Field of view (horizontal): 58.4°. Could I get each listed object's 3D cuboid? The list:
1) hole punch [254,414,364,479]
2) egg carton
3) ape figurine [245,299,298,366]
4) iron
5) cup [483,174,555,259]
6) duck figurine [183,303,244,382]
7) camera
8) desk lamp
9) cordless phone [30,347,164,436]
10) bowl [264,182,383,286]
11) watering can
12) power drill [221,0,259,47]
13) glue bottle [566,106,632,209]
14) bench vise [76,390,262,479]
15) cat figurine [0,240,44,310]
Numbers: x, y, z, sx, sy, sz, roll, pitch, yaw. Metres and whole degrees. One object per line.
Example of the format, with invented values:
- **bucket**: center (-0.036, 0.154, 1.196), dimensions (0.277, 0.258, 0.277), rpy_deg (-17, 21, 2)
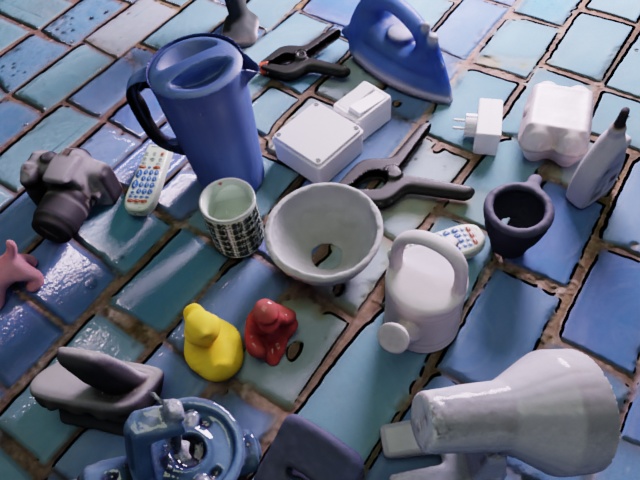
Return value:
- **hole punch**: center (-0.011, 0.264, 0.633), dimensions (0.108, 0.091, 0.101), rpy_deg (26, 62, 22)
- **egg carton**: center (0.376, -0.188, 0.913), dimensions (0.107, 0.069, 0.150), rpy_deg (12, 58, 14)
- **ape figurine**: center (-0.067, 0.109, 0.743), dimensions (0.078, 0.092, 0.076), rpy_deg (-25, 57, -10)
- **iron**: center (0.149, -0.359, 1.009), dimensions (0.119, 0.142, 0.257), rpy_deg (-34, 59, -16)
- **cup**: center (0.274, -0.028, 0.799), dimensions (0.091, 0.095, 0.118), rpy_deg (24, 62, 21)
- **duck figurine**: center (-0.145, 0.128, 0.742), dimensions (0.077, 0.086, 0.104), rpy_deg (-29, 58, -14)
- **camera**: center (-0.410, -0.073, 0.897), dimensions (0.143, 0.101, 0.137), rpy_deg (8, 57, 11)
- **desk lamp**: center (0.168, 0.199, 0.583), dimensions (0.203, 0.214, 0.118), rpy_deg (-10, 55, -1)
- **cordless phone**: center (-0.280, 0.157, 0.676), dimensions (0.147, 0.185, 0.094), rpy_deg (3, 56, 8)
- **bowl**: center (0.008, 0.003, 0.818), dimensions (0.167, 0.075, 0.167), rpy_deg (-3, 56, 4)
- **watering can**: center (0.127, 0.061, 0.693), dimensions (0.100, 0.194, 0.173), rpy_deg (5, 57, 9)
- **power drill**: center (-0.172, -0.479, 1.083), dimensions (0.075, 0.209, 0.229), rpy_deg (-3, 56, 4)
- **glue bottle**: center (0.400, -0.119, 0.801), dimensions (0.078, 0.173, 0.037), rpy_deg (-32, 58, -15)
- **bench vise**: center (-0.173, 0.236, 0.590), dimensions (0.208, 0.220, 0.121), rpy_deg (-33, 59, -15)
- **cat figurine**: center (-0.480, 0.047, 0.813), dimensions (0.128, 0.118, 0.067), rpy_deg (-35, 59, -17)
